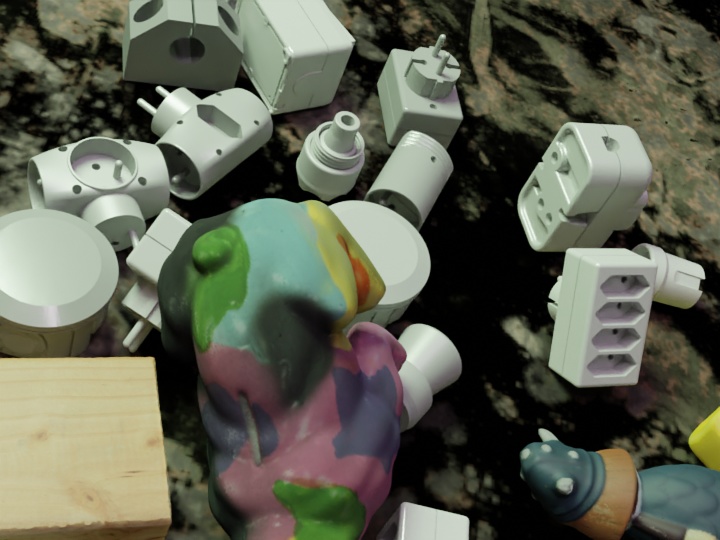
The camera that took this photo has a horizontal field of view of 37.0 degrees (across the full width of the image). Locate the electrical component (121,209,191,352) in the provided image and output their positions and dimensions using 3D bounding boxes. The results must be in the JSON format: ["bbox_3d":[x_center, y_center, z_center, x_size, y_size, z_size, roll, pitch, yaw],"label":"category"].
[{"bbox_3d":[-0.112,0.015,0.624,0.047,0.065,0.076,34,78,6],"label":"electrical component"}]

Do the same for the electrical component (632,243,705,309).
[{"bbox_3d":[0.218,0.006,0.772,0.046,0.040,0.040,16,50,-16],"label":"electrical component"}]

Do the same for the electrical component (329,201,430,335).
[{"bbox_3d":[0.000,0.000,0.683,0.080,0.051,0.080,11,51,-13],"label":"electrical component"}]

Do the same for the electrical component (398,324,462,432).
[{"bbox_3d":[0.029,0.065,0.648,0.045,0.045,0.055,40,51,11],"label":"electrical component"}]

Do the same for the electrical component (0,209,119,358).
[{"bbox_3d":[-0.179,0.010,0.606,0.080,0.051,0.080,11,51,-13],"label":"electrical component"}]

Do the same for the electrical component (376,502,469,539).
[{"bbox_3d":[0.049,0.170,0.573,0.077,0.047,0.065,15,50,-10],"label":"electrical component"}]

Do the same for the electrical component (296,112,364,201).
[{"bbox_3d":[-0.017,-0.080,0.731,0.043,0.062,0.043,11,51,-14],"label":"electrical component"}]

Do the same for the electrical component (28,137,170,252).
[{"bbox_3d":[-0.154,-0.038,0.656,0.077,0.044,0.079,-10,59,-28],"label":"electrical component"}]

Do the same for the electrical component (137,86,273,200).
[{"bbox_3d":[-0.112,-0.095,0.718,0.079,0.043,0.077,37,50,9],"label":"electrical component"}]

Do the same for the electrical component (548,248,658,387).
[{"bbox_3d":[0.150,0.025,0.714,0.047,0.083,0.076,0,16,-21],"label":"electrical component"}]

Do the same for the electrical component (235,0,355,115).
[{"bbox_3d":[-0.053,-0.171,0.787,0.061,0.061,0.096,-16,61,-30],"label":"electrical component"}]

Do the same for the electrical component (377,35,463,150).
[{"bbox_3d":[0.050,-0.138,0.792,0.047,0.076,0.065,5,53,-18],"label":"electrical component"}]

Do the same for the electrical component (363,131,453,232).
[{"bbox_3d":[0.037,-0.064,0.752,0.043,0.043,0.081,29,49,2],"label":"electrical component"}]

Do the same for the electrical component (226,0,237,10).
[{"bbox_3d":[-0.122,-0.213,0.808,0.065,0.044,0.044,25,49,5],"label":"electrical component"}]

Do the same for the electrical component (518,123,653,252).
[{"bbox_3d":[0.161,-0.057,0.760,0.059,0.095,0.053,0,54,-21],"label":"electrical component"}]
